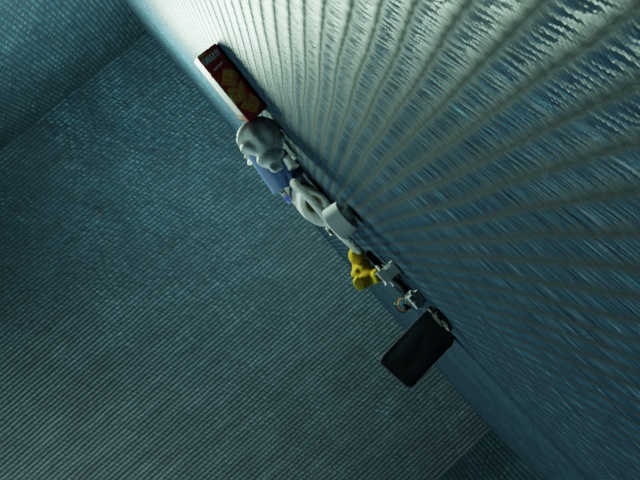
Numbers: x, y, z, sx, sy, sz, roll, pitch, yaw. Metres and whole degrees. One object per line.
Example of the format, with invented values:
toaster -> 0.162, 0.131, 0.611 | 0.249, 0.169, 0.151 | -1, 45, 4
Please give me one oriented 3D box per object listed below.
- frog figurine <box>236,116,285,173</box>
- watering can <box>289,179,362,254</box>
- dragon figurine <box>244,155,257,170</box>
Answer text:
frog figurine -> -0.165, -0.273, 1.495 | 0.138, 0.162, 0.120 | -13, -22, -24
watering can -> 0.005, -0.091, 1.800 | 0.343, 0.104, 0.227 | 47, 0, -22
dragon figurine -> -0.214, -0.314, 2.360 | 0.239, 0.121, 0.419 | 41, 12, -39
